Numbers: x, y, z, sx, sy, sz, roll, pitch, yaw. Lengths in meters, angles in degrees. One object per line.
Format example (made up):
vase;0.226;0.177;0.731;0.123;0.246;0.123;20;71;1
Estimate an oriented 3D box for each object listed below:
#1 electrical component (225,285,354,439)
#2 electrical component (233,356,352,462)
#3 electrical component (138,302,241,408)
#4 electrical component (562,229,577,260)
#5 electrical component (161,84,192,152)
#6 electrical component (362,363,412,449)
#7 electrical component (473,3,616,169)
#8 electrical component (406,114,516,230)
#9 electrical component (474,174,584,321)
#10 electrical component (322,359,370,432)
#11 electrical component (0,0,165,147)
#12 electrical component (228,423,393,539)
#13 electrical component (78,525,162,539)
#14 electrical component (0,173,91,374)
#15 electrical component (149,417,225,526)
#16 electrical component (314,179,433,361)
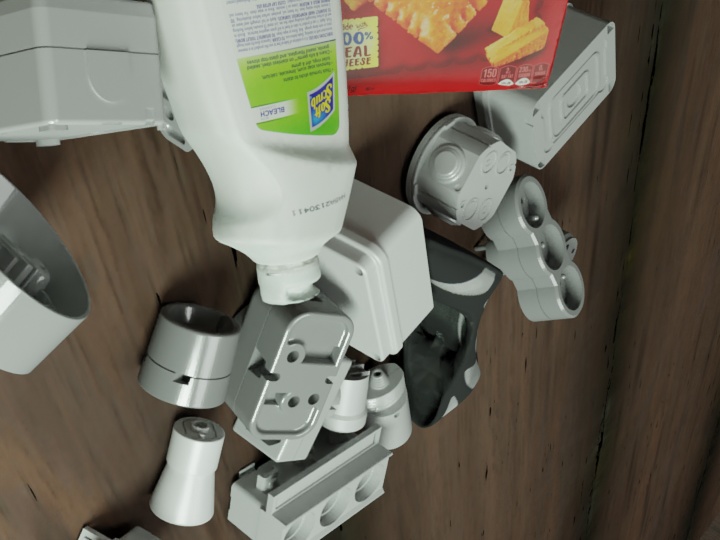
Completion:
electrical component;-0.052;0.057;0.713;0.054;0.059;0.095;8;112;-39
electrical component;-0.039;0.092;0.789;0.076;0.047;0.083;10;108;-59
electrical component;-0.102;0.051;0.654;0.055;0.055;0.047;-4;116;-55
electrical component;0.164;-0.023;0.980;0.045;0.055;0.045;-37;144;-33
electrical component;-0.079;-0.107;0.545;0.057;0.058;0.078;-38;144;-27
electrical component;0.019;0.109;0.895;0.043;0.043;0.081;-43;146;-26
electrical component;0.145;-0.146;0.842;0.113;0.057;0.078;-47;148;-20
electrical component;0.076;-0.073;0.810;0.080;0.051;0.080;-36;143;-34
electrical component;0.133;-0.015;0.926;0.052;0.074;0.138;-53;123;-42
electrical component;-0.012;0.098;0.844;0.040;0.040;0.046;-20;127;-47
electrical component;-0.138;-0.085;0.455;0.062;0.096;0.061;-10;97;-53
electrical component;-0.040;0.169;0.841;0.121;0.063;0.078;-26;137;-44
electrical component;-0.166;0.236;0.711;0.121;0.079;0.063;-65;171;9
electrical component;-0.165;-0.003;0.473;0.064;0.099;0.099;-51;150;-2
electrical component;-0.114;0.132;0.722;0.044;0.044;0.065;-9;119;-53
electrical component;0.000;0.000;0.736;0.057;0.078;0.113;-47;148;-26
